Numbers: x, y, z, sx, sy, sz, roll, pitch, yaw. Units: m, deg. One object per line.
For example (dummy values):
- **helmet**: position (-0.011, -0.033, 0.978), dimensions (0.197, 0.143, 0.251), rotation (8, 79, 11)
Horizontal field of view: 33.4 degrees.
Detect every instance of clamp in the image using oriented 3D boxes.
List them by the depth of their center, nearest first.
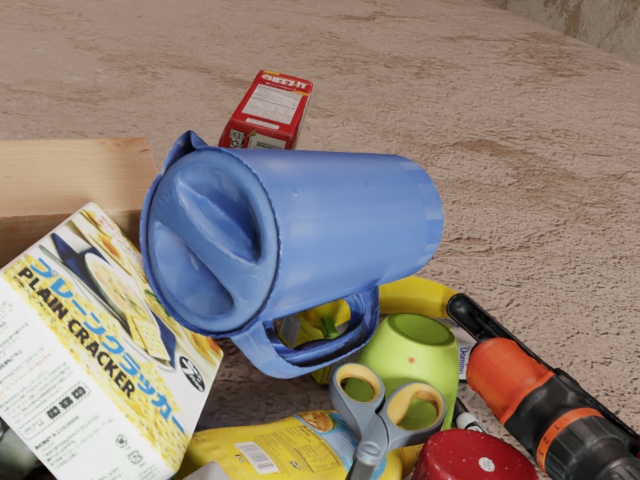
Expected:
- **clamp**: position (0.189, 0.125, 0.866), dimensions (0.210, 0.036, 0.164), rotation (39, 9, 1)

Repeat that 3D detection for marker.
- **marker**: position (0.133, 0.164, 0.864), dimensions (0.020, 0.020, 0.121), rotation (2, 25, -27)

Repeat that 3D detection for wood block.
- **wood block**: position (-0.235, -0.019, 0.852), dimensions (0.205, 0.090, 0.091), rotation (-4, 47, -26)

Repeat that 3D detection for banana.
- **banana**: position (0.051, 0.057, 0.929), dimensions (0.197, 0.037, 0.070), rotation (-8, 46, -45)

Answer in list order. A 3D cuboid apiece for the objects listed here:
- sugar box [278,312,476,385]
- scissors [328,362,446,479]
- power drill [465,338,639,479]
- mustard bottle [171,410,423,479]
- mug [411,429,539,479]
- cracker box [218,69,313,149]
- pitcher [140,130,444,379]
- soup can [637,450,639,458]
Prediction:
- **sugar box**: position (0.061, 0.090, 0.966), dimensions (0.175, 0.048, 0.093), rotation (5, 22, -29)
- **scissors**: position (0.020, 0.133, 0.722), dimensions (0.096, 0.016, 0.201), rotation (29, 28, 23)
- **power drill**: position (0.195, 0.161, 0.732), dimensions (0.187, 0.057, 0.185), rotation (46, 2, -38)
- **mustard bottle**: position (-0.001, 0.160, 0.743), dimensions (0.191, 0.058, 0.096), rotation (-5, 30, -38)
- **mug**: position (0.088, 0.182, 0.714), dimensions (0.117, 0.081, 0.093), rotation (1, 26, -29)
- **cracker box**: position (-0.068, -0.073, 1.117), dimensions (0.072, 0.164, 0.213), rotation (16, 22, -1)
- **pitcher**: position (-0.005, 0.001, 0.818), dimensions (0.145, 0.149, 0.242), rotation (24, 19, 34)
- **soup can**: position (0.283, 0.171, 0.828), dimensions (0.068, 0.102, 0.068), rotation (12, 23, -5)
